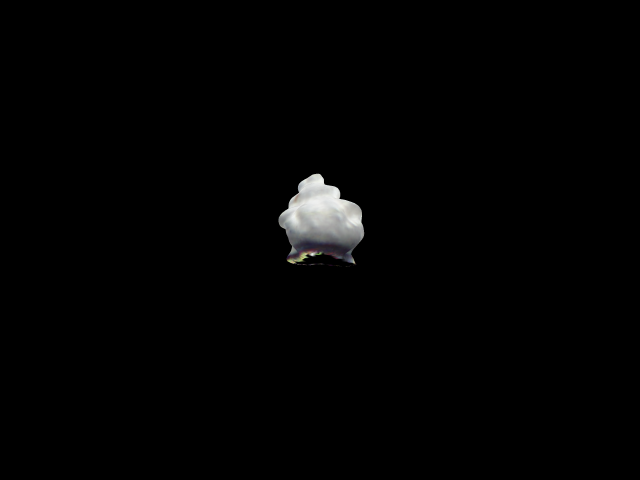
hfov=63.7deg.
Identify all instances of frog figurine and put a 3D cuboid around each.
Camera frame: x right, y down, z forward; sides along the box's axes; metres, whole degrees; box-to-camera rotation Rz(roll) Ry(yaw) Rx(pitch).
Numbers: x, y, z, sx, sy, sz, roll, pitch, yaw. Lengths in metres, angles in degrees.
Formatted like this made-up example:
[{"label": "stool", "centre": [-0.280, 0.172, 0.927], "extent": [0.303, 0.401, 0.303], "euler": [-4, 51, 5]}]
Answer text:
[{"label": "frog figurine", "centre": [0.003, -0.043, 0.850], "extent": [0.137, 0.162, 0.121], "euler": [-5, -18, 15]}]
